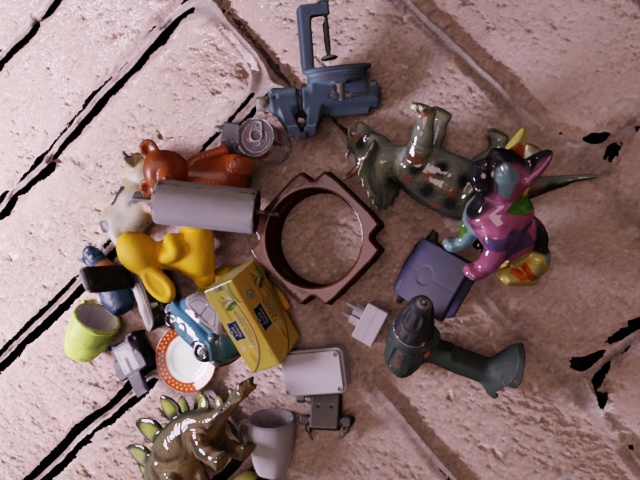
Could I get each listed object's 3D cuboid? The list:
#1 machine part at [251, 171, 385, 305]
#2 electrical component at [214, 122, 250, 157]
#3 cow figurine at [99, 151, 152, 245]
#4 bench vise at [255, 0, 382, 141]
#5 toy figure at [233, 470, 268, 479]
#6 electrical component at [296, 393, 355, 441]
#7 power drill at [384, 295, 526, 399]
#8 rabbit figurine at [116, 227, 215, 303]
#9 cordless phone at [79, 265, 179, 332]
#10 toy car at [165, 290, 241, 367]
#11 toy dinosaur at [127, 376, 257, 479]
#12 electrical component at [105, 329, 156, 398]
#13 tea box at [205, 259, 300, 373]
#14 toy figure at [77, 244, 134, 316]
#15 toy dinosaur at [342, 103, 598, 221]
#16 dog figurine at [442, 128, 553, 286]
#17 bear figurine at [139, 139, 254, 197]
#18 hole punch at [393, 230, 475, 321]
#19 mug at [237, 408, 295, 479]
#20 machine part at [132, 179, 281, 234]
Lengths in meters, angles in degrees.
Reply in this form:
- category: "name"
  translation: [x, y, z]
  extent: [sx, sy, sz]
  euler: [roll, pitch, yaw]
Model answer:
- category: "machine part"
  translation: [-0.002, -0.003, 0.945]
  extent: [0.201, 0.087, 0.201]
  euler: [45, 100, 10]
- category: "electrical component"
  translation: [-0.166, -0.190, 1.020]
  extent: [0.094, 0.021, 0.063]
  euler: [17, 100, 30]
- category: "cow figurine"
  translation: [-0.358, -0.085, 1.047]
  extent: [0.127, 0.085, 0.195]
  euler: [40, 99, 7]
- category: "bench vise"
  translation: [-0.009, -0.299, 0.928]
  extent: [0.224, 0.129, 0.240]
  euler: [-3, 105, 7]
- category: "toy figure"
  translation: [-0.085, 0.483, 0.956]
  extent: [0.180, 0.082, 0.089]
  euler: [20, 74, 22]
- category: "electrical component"
  translation: [0.010, 0.313, 0.956]
  extent: [0.102, 0.045, 0.078]
  euler: [-9, 60, 12]
- category: "power drill"
  translation: [0.205, 0.172, 0.833]
  extent: [0.207, 0.231, 0.086]
  euler: [13, 57, -4]
- category: "rabbit figurine"
  translation: [-0.277, 0.030, 0.971]
  extent: [0.173, 0.122, 0.162]
  euler: [2, 88, -17]
- category: "cordless phone"
  translation: [-0.350, 0.101, 0.982]
  extent: [0.089, 0.184, 0.146]
  euler: [-23, 82, 17]
- category: "toy car"
  translation: [-0.197, 0.144, 0.977]
  extent: [0.162, 0.109, 0.103]
  euler: [40, 109, 19]
- category: "toy dinosaur"
  translation: [-0.263, 0.404, 0.977]
  extent: [0.471, 0.105, 0.199]
  euler: [-52, 56, 14]
- category: "electrical component"
  translation: [-0.358, 0.243, 1.052]
  extent: [0.075, 0.047, 0.119]
  euler: [-35, 81, 12]
- category: "tea box"
  translation: [-0.115, 0.131, 0.938]
  extent: [0.068, 0.098, 0.169]
  euler: [-22, 103, 26]
- category: "toy figure"
  translation: [-0.428, 0.078, 1.070]
  extent: [0.154, 0.064, 0.057]
  euler: [54, 139, 15]
- category: "toy dinosaur"
  translation: [0.221, -0.101, 0.879]
  extent: [0.405, 0.131, 0.192]
  euler: [24, 112, 7]
- category: "dog figurine"
  translation: [0.283, -0.045, 0.780]
  extent: [0.191, 0.109, 0.219]
  euler: [7, 125, -16]
- category: "bear figurine"
  translation: [-0.225, -0.114, 0.959]
  extent: [0.196, 0.132, 0.120]
  euler: [5, 109, -18]
- category: "hole punch"
  translation: [0.190, 0.065, 0.892]
  extent: [0.116, 0.092, 0.142]
  euler: [29, 99, 18]
- category: "mug"
  translation: [-0.098, 0.367, 0.964]
  extent: [0.110, 0.081, 0.107]
  euler: [-1, 96, 14]
- category: "machine part"
  translation: [-0.187, -0.055, 0.892]
  extent: [0.243, 0.079, 0.079]
  euler: [5, 90, 0]
